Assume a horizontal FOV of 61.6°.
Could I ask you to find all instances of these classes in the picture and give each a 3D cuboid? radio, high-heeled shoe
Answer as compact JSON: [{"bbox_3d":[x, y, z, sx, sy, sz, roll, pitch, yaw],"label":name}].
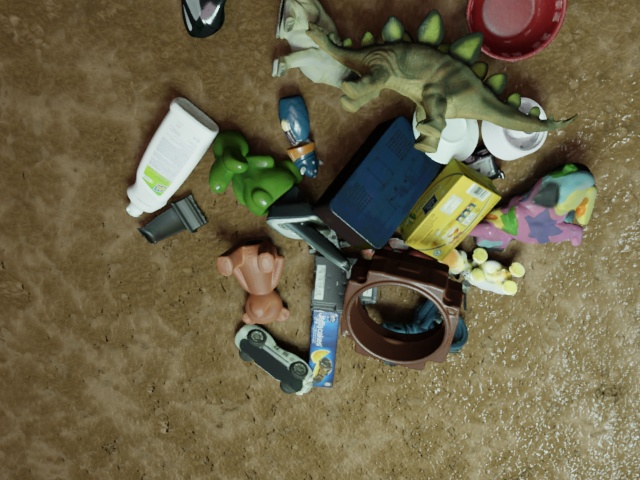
[{"bbox_3d":[0.108,-0.098,0.965,0.131,0.073,0.229,43,73,-16],"label":"radio"},{"bbox_3d":[-0.221,-0.475,0.907,0.145,0.086,0.248,-22,93,44],"label":"high-heeled shoe"}]

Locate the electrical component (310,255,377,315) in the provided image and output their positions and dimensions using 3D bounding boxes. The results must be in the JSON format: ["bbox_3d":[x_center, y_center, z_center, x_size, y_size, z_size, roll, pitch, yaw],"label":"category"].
[{"bbox_3d":[0.049,0.094,1.091,0.134,0.058,0.115,7,79,2],"label":"electrical component"}]

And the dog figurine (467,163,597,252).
[{"bbox_3d":[0.378,-0.056,1.004,0.219,0.108,0.191,0,133,8],"label":"dog figurine"}]

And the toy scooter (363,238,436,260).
[{"bbox_3d":[0.158,0.046,1.051,0.184,0.135,0.075,22,110,-7],"label":"toy scooter"}]

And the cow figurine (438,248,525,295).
[{"bbox_3d":[0.311,0.058,1.079,0.167,0.098,0.068,20,80,1],"label":"cow figurine"}]

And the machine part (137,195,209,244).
[{"bbox_3d":[-0.303,-0.034,1.098,0.139,0.039,0.084,-24,115,11],"label":"machine part"}]

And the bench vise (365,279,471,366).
[{"bbox_3d":[0.218,0.161,1.094,0.224,0.129,0.240,16,130,-11],"label":"bench vise"}]

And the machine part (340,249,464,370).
[{"bbox_3d":[0.143,0.127,0.964,0.201,0.087,0.201,14,125,11],"label":"machine part"}]

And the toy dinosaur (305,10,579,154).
[{"bbox_3d":[0.196,-0.251,0.876,0.471,0.105,0.198,26,83,-7],"label":"toy dinosaur"}]

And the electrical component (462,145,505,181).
[{"bbox_3d":[0.281,-0.129,1.017,0.119,0.048,0.074,-24,109,13],"label":"electrical component"}]

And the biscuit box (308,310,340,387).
[{"bbox_3d":[0.007,0.223,1.173,0.059,0.063,0.202,4,113,0],"label":"biscuit box"}]

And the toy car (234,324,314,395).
[{"bbox_3d":[-0.100,0.260,1.172,0.202,0.056,0.073,35,126,9],"label":"toy car"}]

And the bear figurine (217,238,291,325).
[{"bbox_3d":[-0.130,0.100,1.098,0.120,0.132,0.195,-2,107,7],"label":"bear figurine"}]

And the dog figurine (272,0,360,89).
[{"bbox_3d":[0.022,-0.341,0.928,0.191,0.121,0.172,3,117,-13],"label":"dog figurine"}]

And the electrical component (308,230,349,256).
[{"bbox_3d":[0.018,0.000,1.101,0.094,0.021,0.063,-12,111,9],"label":"electrical component"}]

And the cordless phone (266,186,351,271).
[{"bbox_3d":[-0.002,-0.002,1.004,0.184,0.146,0.089,42,88,19],"label":"cordless phone"}]

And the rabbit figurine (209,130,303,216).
[{"bbox_3d":[-0.144,-0.127,1.003,0.170,0.159,0.121,48,118,1],"label":"rabbit figurine"}]

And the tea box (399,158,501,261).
[{"bbox_3d":[0.235,-0.053,0.989,0.098,0.068,0.169,26,121,-23],"label":"tea box"}]

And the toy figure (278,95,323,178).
[{"bbox_3d":[-0.037,-0.191,1.004,0.064,0.058,0.154,-18,109,-13],"label":"toy figure"}]
